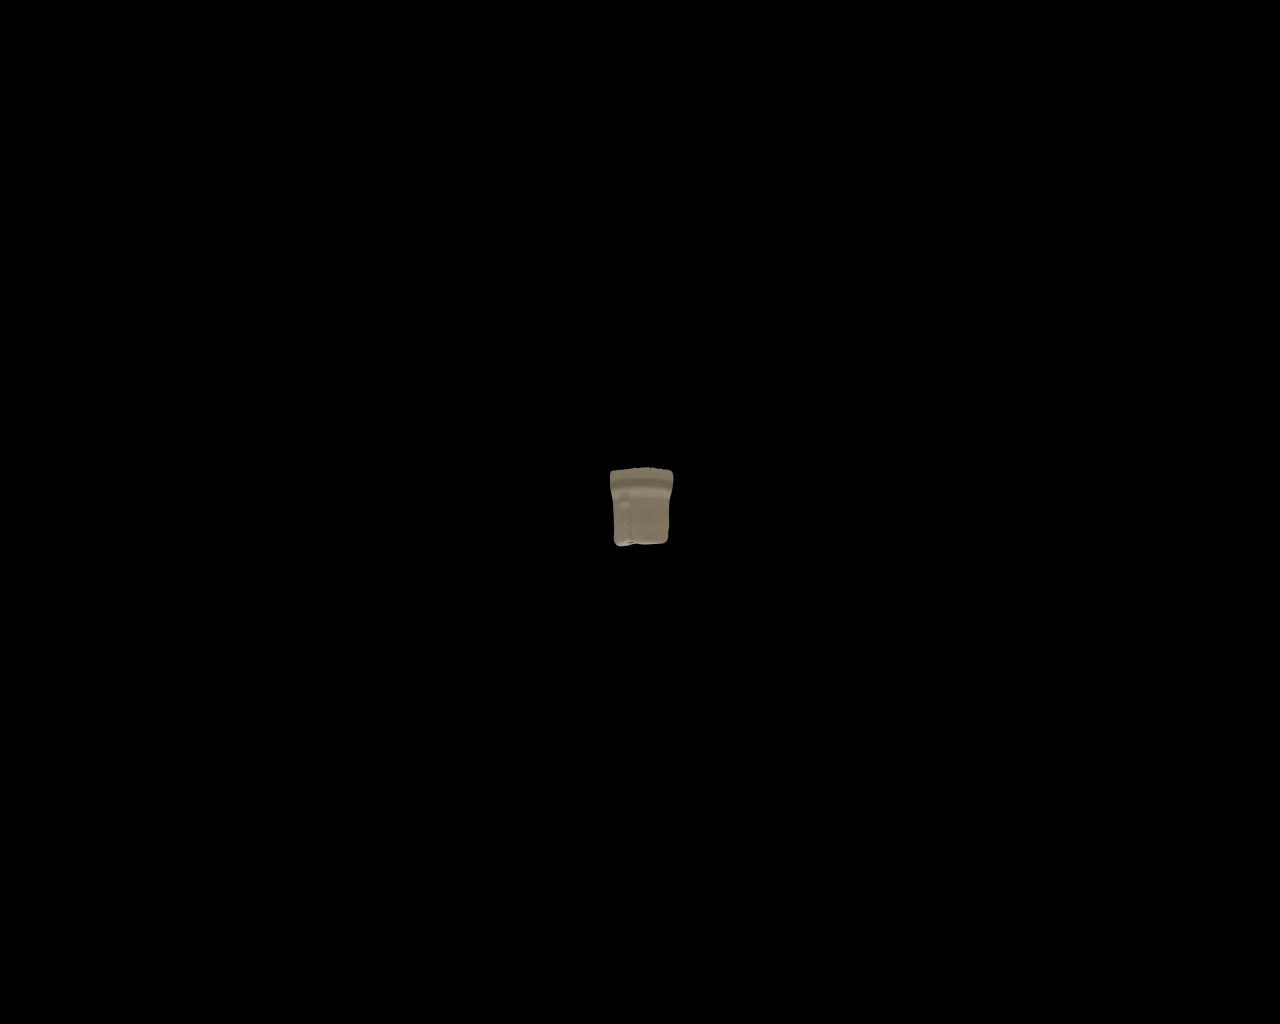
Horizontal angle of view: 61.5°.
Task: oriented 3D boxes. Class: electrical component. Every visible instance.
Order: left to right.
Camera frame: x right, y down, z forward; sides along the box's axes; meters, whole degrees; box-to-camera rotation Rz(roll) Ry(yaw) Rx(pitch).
[{"bbox_3d":[0.001,-0.003,0.650,0.040,0.046,0.040,0,-7,0],"label":"electrical component"}]
